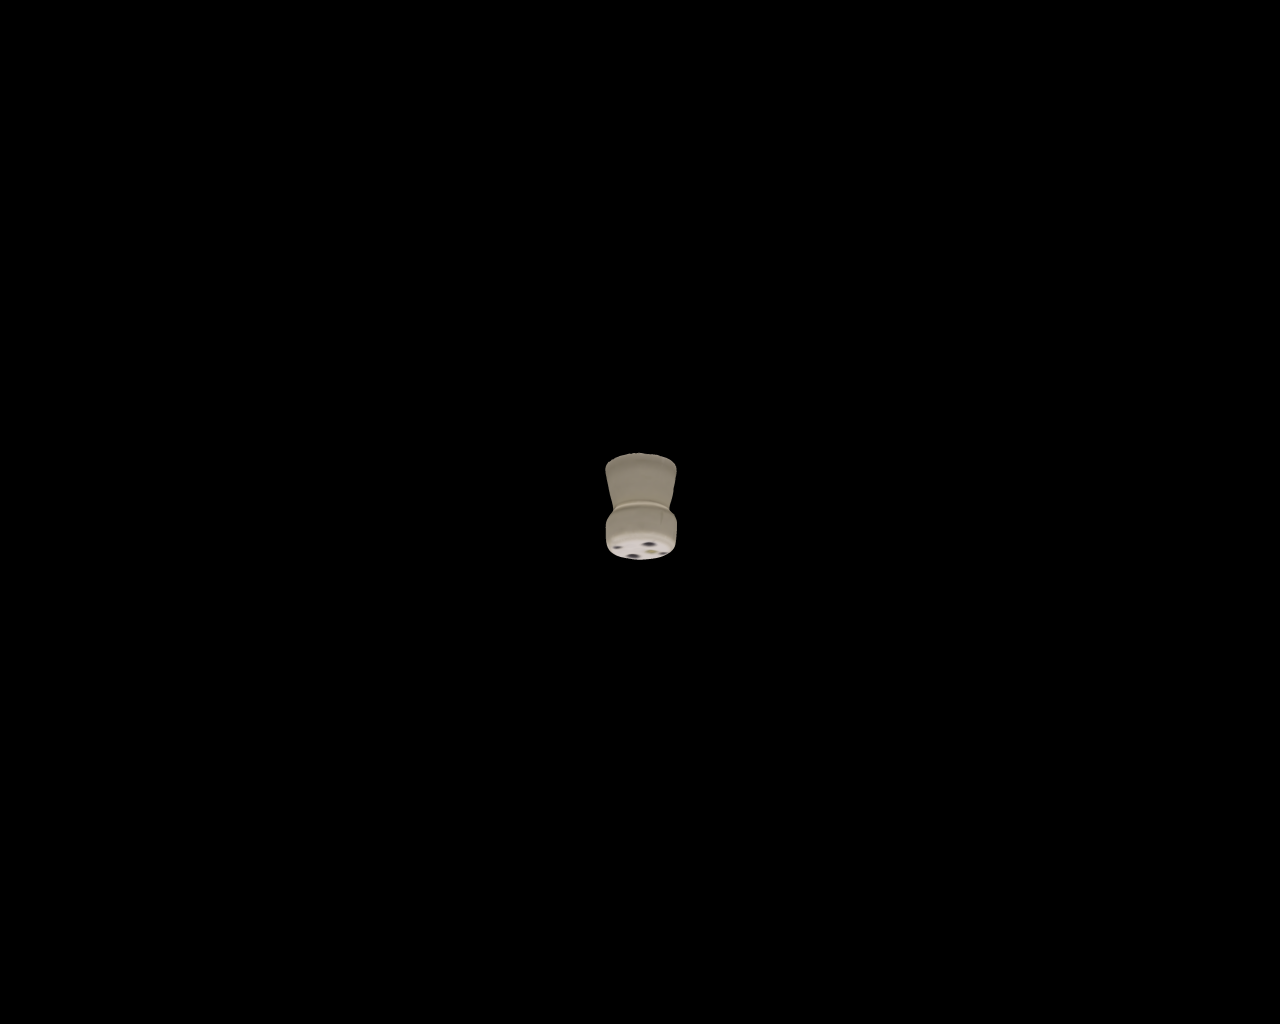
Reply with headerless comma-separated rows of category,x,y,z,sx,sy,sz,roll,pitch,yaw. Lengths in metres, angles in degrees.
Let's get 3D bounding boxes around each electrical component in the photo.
electrical component,0.001,-0.003,0.650,0.045,0.055,0.044,0,-22,0
